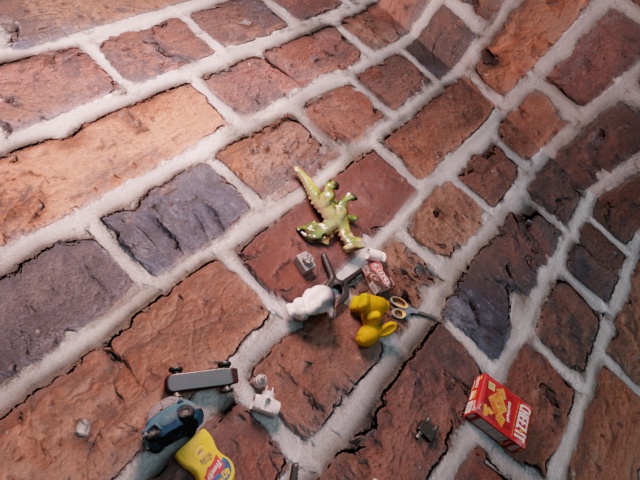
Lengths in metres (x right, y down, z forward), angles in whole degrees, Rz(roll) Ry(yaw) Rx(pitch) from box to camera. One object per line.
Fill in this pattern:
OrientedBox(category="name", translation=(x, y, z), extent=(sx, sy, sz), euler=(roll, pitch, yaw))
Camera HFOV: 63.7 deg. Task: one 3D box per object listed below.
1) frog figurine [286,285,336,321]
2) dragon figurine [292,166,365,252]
OrientedBox(category="frog figurine", translation=(-0.031, 0.204, 1.679), extent=(0.159, 0.121, 0.140), euler=(8, 22, -12))
OrientedBox(category="dragon figurine", translation=(0.006, -0.097, 1.924), extent=(0.412, 0.119, 0.247), euler=(33, 57, 9))
